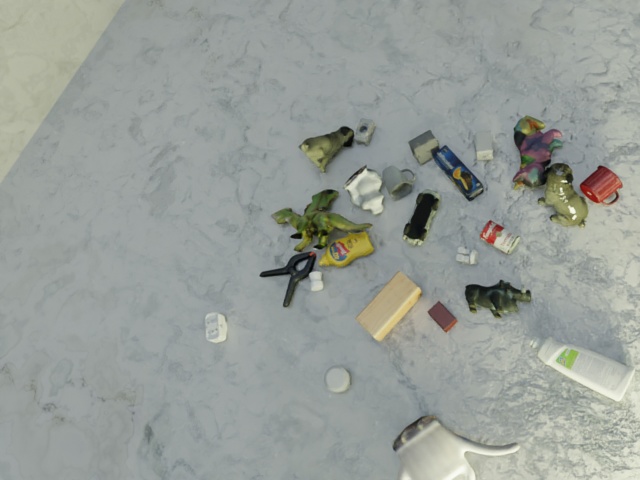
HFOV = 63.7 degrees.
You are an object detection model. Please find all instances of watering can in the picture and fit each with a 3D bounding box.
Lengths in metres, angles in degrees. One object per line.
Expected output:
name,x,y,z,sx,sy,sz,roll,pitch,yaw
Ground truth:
watering can,0.347,0.587,1.420,0.347,0.102,0.228,-37,62,2

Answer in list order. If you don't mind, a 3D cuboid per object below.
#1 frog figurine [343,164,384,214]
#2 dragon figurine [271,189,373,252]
frog figurine,0.170,-0.170,1.812,0.138,0.122,0.159,-44,97,-10
dragon figurine,0.005,-0.091,1.802,0.408,0.120,0.249,-10,50,25
